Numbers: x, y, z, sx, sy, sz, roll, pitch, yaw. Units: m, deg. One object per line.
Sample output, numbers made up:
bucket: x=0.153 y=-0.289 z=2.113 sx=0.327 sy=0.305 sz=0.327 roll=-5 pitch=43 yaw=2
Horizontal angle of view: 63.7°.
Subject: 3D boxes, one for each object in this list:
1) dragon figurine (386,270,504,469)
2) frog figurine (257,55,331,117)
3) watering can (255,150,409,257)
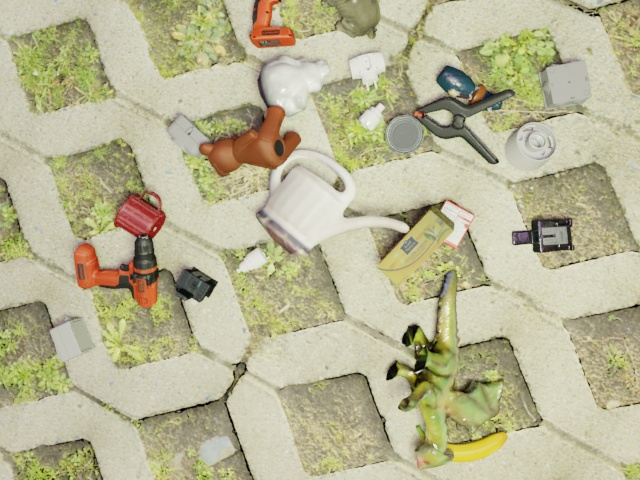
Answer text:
dragon figurine: x=0.292 y=0.296 z=1.119 sx=0.241 sy=0.122 sz=0.414 roll=32 pitch=79 yaw=-12
frog figurine: x=-0.054 y=-0.352 z=1.157 sx=0.159 sy=0.121 sz=0.140 roll=-19 pitch=68 yaw=16
watering can: x=0.003 y=-0.057 z=1.127 sx=0.351 sy=0.103 sz=0.224 roll=39 pitch=90 yaw=24
